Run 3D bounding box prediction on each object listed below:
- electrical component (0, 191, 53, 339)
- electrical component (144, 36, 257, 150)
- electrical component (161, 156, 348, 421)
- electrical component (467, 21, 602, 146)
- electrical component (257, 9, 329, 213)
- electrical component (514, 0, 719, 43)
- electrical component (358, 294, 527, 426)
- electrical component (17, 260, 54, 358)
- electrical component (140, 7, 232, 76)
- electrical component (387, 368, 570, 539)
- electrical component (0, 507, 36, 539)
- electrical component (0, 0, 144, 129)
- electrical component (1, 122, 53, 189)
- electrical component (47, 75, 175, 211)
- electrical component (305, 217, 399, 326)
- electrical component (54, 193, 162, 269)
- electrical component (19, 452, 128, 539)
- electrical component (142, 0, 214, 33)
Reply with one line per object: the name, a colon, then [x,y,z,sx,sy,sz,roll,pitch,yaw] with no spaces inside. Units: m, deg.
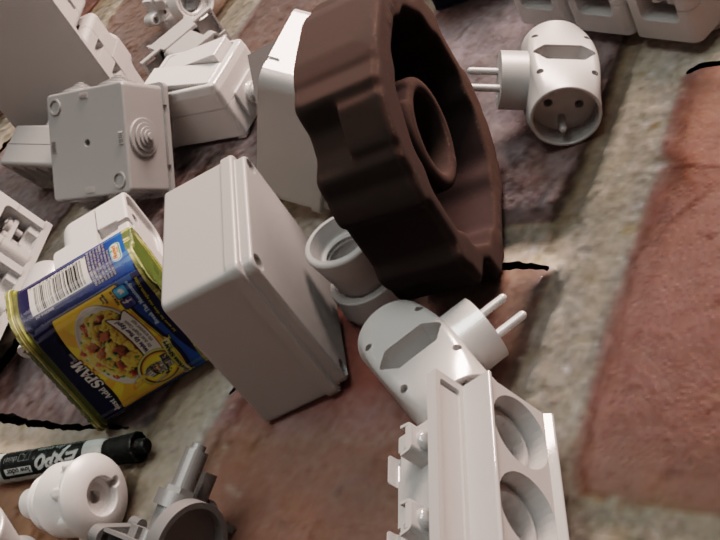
electrical component: [-0.296,0.020,0.782,0.089,0.062,0.150,-32,33,33]
electrical component: [-0.120,-0.144,0.860,0.096,0.061,0.061,-5,45,32]
electrical component: [-0.060,0.010,0.608,0.056,0.108,0.108,-27,38,12]
electrical component: [0.107,-0.118,0.671,0.079,0.043,0.077,2,43,1]
electrical component: [-0.027,-0.101,0.699,0.057,0.113,0.078,16,52,7]
electrical component: [0.180,-0.202,0.710,0.089,0.061,0.150,-47,40,-18]
electrical component: [0.049,0.041,0.549,0.079,0.043,0.077,-37,37,-5]
electrical component: [-0.224,0.029,0.759,0.040,0.040,0.078,-15,41,22]
electrical component: [-0.146,-0.187,0.942,0.081,0.042,0.064,-44,40,-14]
electrical component: [0.049,0.113,0.451,0.063,0.079,0.121,-38,32,31]
electrical component: [-0.195,0.159,0.581,0.045,0.055,0.045,-19,39,16]
electrical component: [-0.279,-0.195,0.926,0.105,0.186,0.060,-19,39,17]
electrical component: [-0.250,-0.111,0.911,0.083,0.047,0.075,6,70,40]
electrical component: [-0.195,-0.097,0.833,0.100,0.099,0.048,-4,1,33]
electrical component: [0.000,0.000,0.619,0.045,0.055,0.045,-19,39,17]
electrical component: [-0.171,-0.002,0.745,0.059,0.053,0.095,-30,37,3]
electrical component: [-0.166,0.129,0.604,0.062,0.048,0.048,-13,41,34]
electrical component: [-0.172,-0.259,1.039,0.066,0.048,0.055,-49,33,-21]
